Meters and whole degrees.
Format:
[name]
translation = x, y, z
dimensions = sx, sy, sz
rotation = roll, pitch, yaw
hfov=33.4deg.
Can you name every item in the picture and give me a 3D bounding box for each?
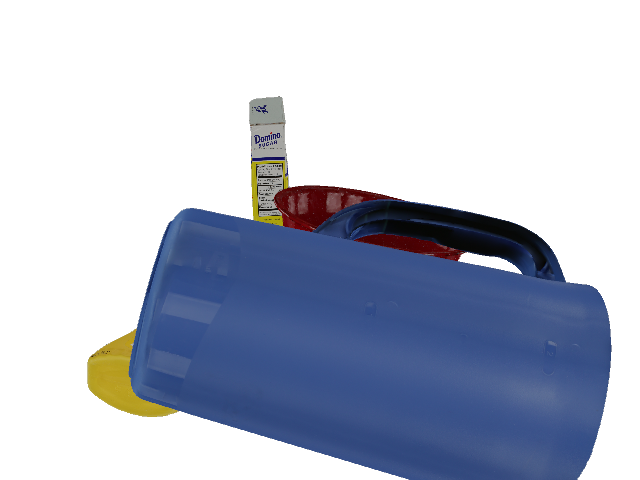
[bowl]
translation = 0.038, 0.006, 0.842
dimensions = 0.162, 0.055, 0.162
rotation = 11, 16, -3
[pitcher]
translation = 0.026, 0.053, 0.594
dimensions = 0.242, 0.145, 0.149
rotation = 15, 13, -4
[sugar box]
translation = -0.059, -0.070, 1.247
dimensions = 0.048, 0.176, 0.093
rotation = -5, 26, -2
[mustard bottle]
translation = -0.135, 0.102, 1.023
dimensions = 0.096, 0.058, 0.191
rotation = 10, 20, 18
